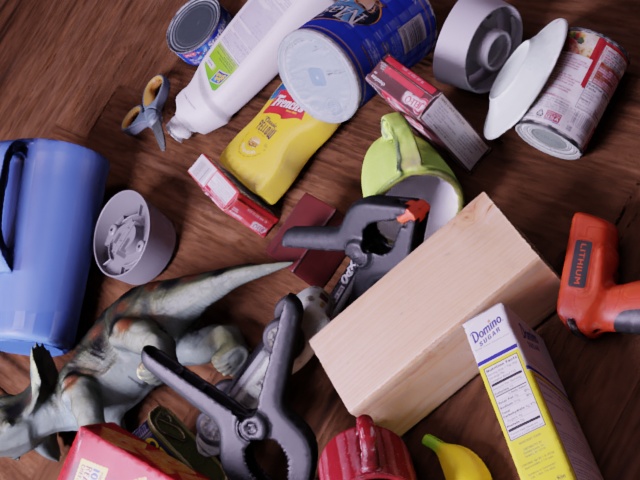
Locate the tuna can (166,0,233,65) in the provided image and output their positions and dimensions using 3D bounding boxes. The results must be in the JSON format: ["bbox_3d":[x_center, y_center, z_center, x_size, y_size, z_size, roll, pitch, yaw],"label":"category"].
[{"bbox_3d":[-0.151,-0.265,1.352,0.086,0.033,0.086,-17,57,28],"label":"tuna can"}]

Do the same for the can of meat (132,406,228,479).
[{"bbox_3d":[-0.155,0.229,1.044,0.084,0.057,0.102,-44,89,11],"label":"can of meat"}]

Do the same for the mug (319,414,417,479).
[{"bbox_3d":[0.041,0.200,0.895,0.093,0.117,0.081,-8,25,-1],"label":"mug"}]

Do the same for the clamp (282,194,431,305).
[{"bbox_3d":[0.034,0.002,0.990,0.120,0.039,0.172,43,133,4],"label":"clamp"}]

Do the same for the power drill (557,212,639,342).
[{"bbox_3d":[0.293,0.017,0.854,0.188,0.057,0.184,2,67,37],"label":"power drill"}]

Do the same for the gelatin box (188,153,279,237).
[{"bbox_3d":[-0.095,-0.048,1.165,0.030,0.073,0.089,-49,48,5],"label":"gelatin box"}]

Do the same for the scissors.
[{"bbox_3d":[-0.213,-0.136,1.303,0.096,0.016,0.202,-42,30,24],"label":"scissors"}]

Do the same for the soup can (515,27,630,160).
[{"bbox_3d":[0.230,-0.133,0.976,0.069,0.068,0.102,22,80,42],"label":"soup can"}]

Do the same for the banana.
[{"bbox_3d":[0.114,0.252,0.873,0.070,0.037,0.197,-26,49,46],"label":"banana"}]

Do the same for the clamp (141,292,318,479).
[{"bbox_3d":[-0.051,0.158,0.967,0.165,0.036,0.210,-28,90,19],"label":"clamp"}]

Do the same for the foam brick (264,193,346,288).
[{"bbox_3d":[-0.007,0.001,1.088,0.053,0.051,0.078,34,88,44],"label":"foam brick"}]

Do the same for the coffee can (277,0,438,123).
[{"bbox_3d":[0.039,-0.197,1.090,0.103,0.103,0.140,14,43,40],"label":"coffee can"}]

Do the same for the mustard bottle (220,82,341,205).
[{"bbox_3d":[-0.022,-0.135,1.170,0.191,0.058,0.096,-50,42,3],"label":"mustard bottle"}]

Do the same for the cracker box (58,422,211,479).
[{"bbox_3d":[-0.151,0.285,0.960,0.214,0.072,0.164,25,93,20],"label":"cracker box"}]

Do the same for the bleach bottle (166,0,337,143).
[{"bbox_3d":[-0.091,-0.218,1.265,0.251,0.068,0.103,-44,46,11],"label":"bleach bottle"}]

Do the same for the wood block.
[{"bbox_3d":[0.105,0.069,0.941,0.206,0.090,0.091,-41,49,10],"label":"wood block"}]

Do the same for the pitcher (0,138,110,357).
[{"bbox_3d":[-0.334,0.007,1.252,0.145,0.149,0.243,151,127,-61],"label":"pitcher"}]

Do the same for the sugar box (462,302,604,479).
[{"bbox_3d":[0.174,0.144,0.848,0.048,0.093,0.176,-33,50,17],"label":"sugar box"}]

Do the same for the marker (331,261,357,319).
[{"bbox_3d":[0.035,0.030,1.062,0.020,0.020,0.121,27,83,42],"label":"marker"}]

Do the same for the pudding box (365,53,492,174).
[{"bbox_3d":[0.105,-0.122,1.031,0.039,0.113,0.090,-49,47,6],"label":"pudding box"}]
